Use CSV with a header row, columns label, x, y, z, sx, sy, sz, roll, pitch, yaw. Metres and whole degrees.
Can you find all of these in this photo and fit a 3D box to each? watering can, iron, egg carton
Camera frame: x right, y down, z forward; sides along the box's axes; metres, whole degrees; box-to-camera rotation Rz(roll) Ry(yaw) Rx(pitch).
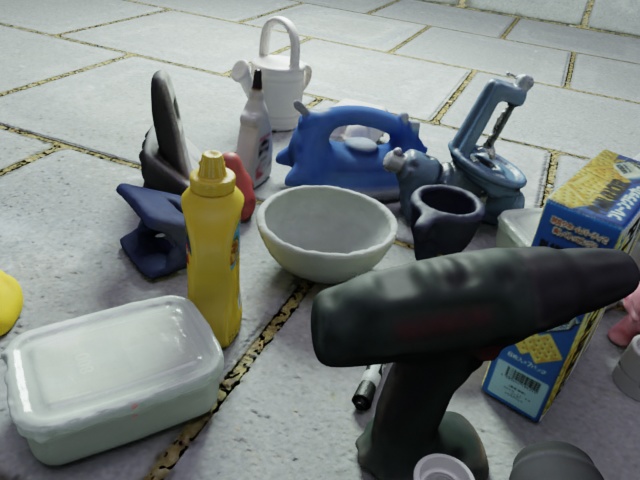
label,x,y,z,sx,sy,sz,roll,pitch,yaw
watering can,-0.081,-0.305,1.048,0.100,0.194,0.173,17,34,17
iron,0.068,-0.141,0.864,0.259,0.141,0.118,-3,33,-15
egg carton,0.062,-0.201,1.027,0.107,0.069,0.150,17,33,16

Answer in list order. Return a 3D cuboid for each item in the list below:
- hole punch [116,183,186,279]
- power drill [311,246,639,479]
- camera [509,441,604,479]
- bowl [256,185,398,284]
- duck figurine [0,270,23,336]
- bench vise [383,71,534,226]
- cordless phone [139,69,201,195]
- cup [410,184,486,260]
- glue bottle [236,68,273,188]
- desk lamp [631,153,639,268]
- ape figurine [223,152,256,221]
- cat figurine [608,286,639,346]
label,x,y,z,sx,sy,sz,roll,pitch,yaw
hole punch,-0.179,-0.023,0.678,0.101,0.091,0.108,-18,40,-34
power drill,0.103,0.095,0.434,0.230,0.208,0.075,0,33,-11
camera,0.184,0.203,0.379,0.143,0.101,0.137,10,32,6
bowl,0.006,0.002,0.688,0.167,0.075,0.167,5,32,-3
duck figurine,-0.338,0.037,0.559,0.078,0.086,0.104,-12,37,-27
bench vise,0.201,-0.118,0.779,0.208,0.220,0.121,-7,35,-20
cordless phone,-0.200,-0.149,0.787,0.094,0.185,0.147,-2,33,-13
cup,0.144,-0.005,0.707,0.091,0.095,0.118,25,37,27
glue bottle,-0.095,-0.165,0.841,0.037,0.173,0.078,14,33,12
desk lamp,0.423,-0.034,0.693,0.117,0.214,0.204,28,38,30
ape figurine,-0.121,-0.077,0.774,0.078,0.092,0.076,-16,38,-31
cat figurine,0.370,0.067,0.614,0.128,0.118,0.067,-22,42,-37
